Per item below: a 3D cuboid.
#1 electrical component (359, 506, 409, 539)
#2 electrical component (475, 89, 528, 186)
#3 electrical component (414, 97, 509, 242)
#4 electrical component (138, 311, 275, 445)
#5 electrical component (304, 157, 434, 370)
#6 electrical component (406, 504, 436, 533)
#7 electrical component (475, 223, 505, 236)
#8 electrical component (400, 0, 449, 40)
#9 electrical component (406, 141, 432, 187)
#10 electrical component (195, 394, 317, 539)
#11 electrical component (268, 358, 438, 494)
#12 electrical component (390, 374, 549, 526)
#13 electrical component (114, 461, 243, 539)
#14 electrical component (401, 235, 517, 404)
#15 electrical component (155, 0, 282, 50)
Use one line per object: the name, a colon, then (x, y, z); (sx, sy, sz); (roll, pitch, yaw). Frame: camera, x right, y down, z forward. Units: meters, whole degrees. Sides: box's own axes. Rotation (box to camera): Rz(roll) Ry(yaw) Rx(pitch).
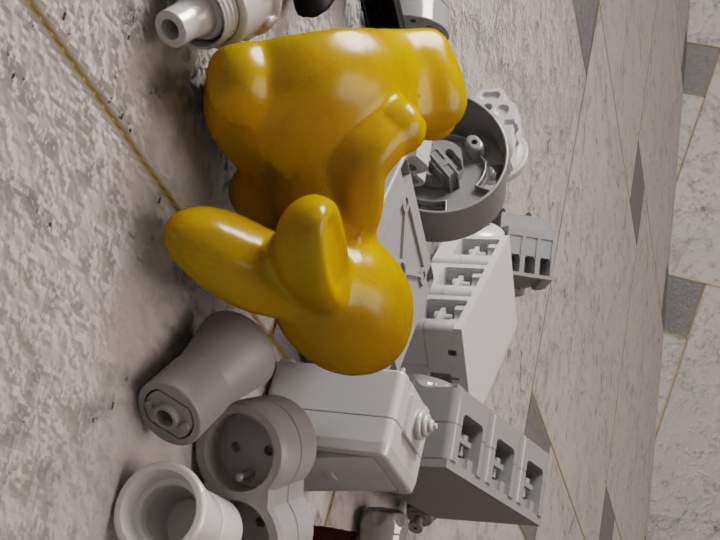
electrical component: (0.015, 0.201, 0.762); (0.035, 0.035, 0.061); (17, 79, -68)
electrical component: (0.117, -0.112, 0.953); (0.057, 0.058, 0.078); (58, 41, -51)
electrical component: (0.055, -0.071, 0.753); (0.064, 0.099, 0.099); (76, 26, -50)
electrical component: (-0.075, 0.053, 0.513); (0.065, 0.044, 0.044); (-45, 134, -53)
electrical component: (0.000, 0.000, 0.672); (0.108, 0.056, 0.108); (-65, 149, -44)
electrical component: (0.055, 0.175, 0.851); (0.078, 0.040, 0.040); (-60, 146, -49)
electrical component: (0.100, -0.011, 0.942); (0.048, 0.048, 0.062); (-31, 127, -65)
electrical component: (0.035, -0.183, 0.746); (0.055, 0.055, 0.047); (38, 54, -64)
electrical component: (0.017, -0.096, 0.699); (0.078, 0.058, 0.057); (34, 58, -46)
electrical component: (-0.049, 0.135, 0.569); (0.074, 0.052, 0.138); (4, 89, -68)
electrical component: (-0.003, 0.094, 0.620); (0.061, 0.096, 0.061); (61, 38, -53)
electrical component: (0.061, 0.128, 0.756); (0.150, 0.089, 0.061); (39, 55, -48)
electrical component: (-0.081, 0.118, 0.504); (0.065, 0.044, 0.044); (56, 41, -63)
electrical component: (0.076, 0.044, 0.860); (0.150, 0.062, 0.089); (-54, 141, -54)
electrical component: (-0.070, -0.123, 0.502); (0.062, 0.048, 0.048); (-47, 136, -45)
